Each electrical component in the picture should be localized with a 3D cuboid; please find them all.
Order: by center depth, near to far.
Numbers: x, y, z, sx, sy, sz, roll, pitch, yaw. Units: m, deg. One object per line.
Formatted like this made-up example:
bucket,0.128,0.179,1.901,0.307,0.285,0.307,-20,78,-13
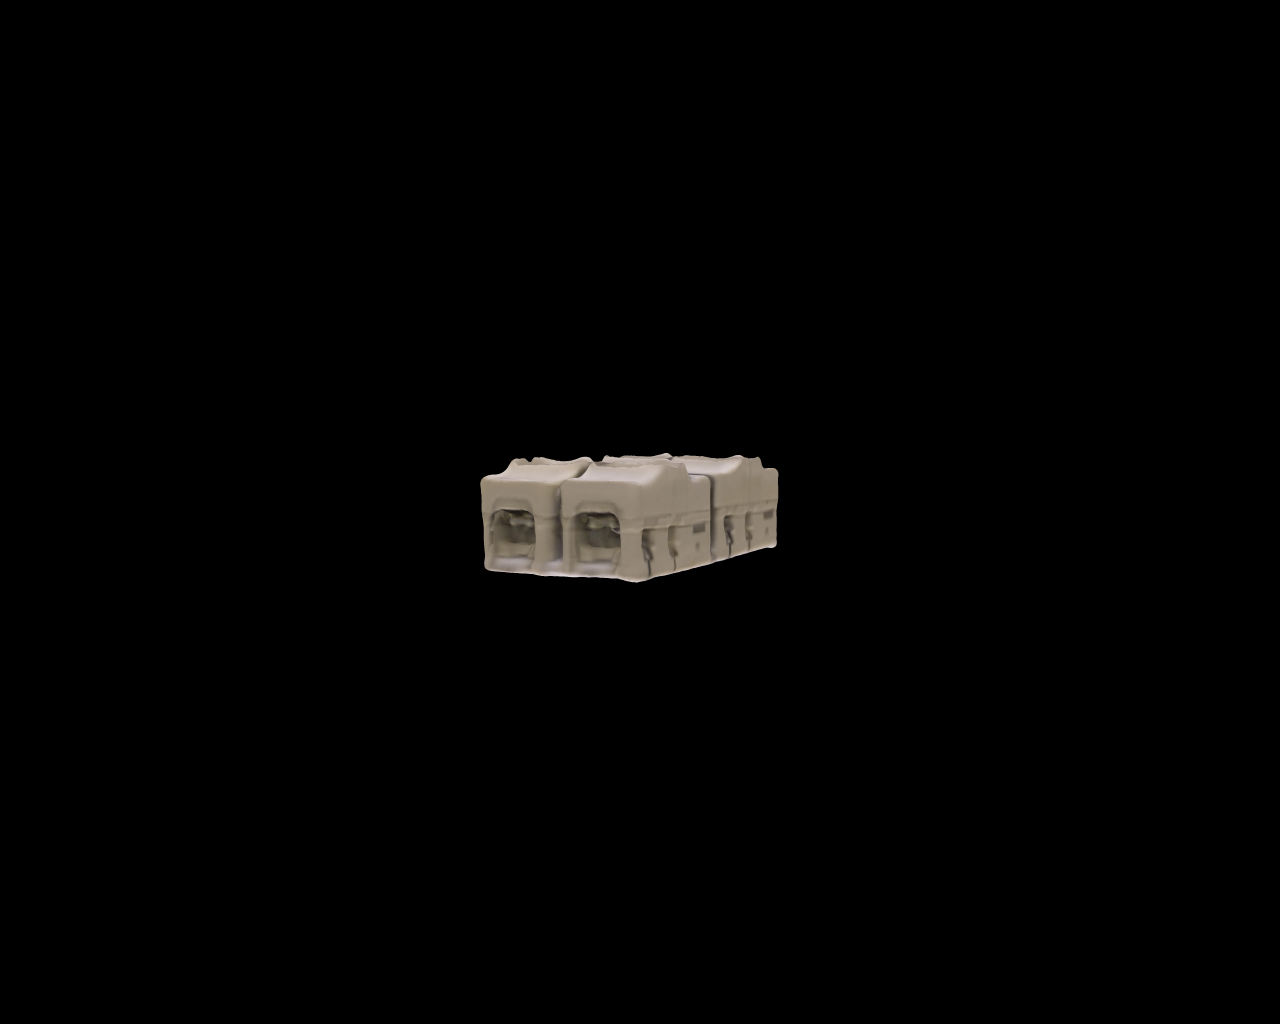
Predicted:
electrical component,0.001,-0.003,0.650,0.105,0.060,0.186,3,6,32
